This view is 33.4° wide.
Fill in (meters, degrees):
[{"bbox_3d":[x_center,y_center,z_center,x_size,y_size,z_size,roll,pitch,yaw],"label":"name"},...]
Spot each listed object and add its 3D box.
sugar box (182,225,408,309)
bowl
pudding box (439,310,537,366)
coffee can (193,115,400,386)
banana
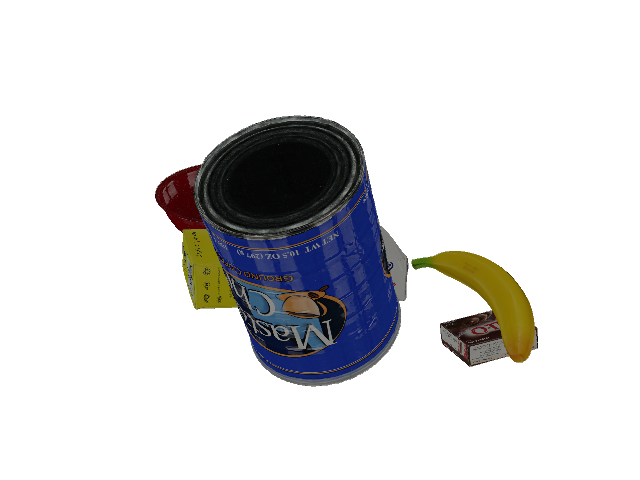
[{"bbox_3d":[-0.024,0.019,0.891,0.176,0.048,0.093,-4,20,-11],"label":"sugar box"},{"bbox_3d":[-0.124,-0.039,1.329,0.162,0.055,0.162,0,30,0],"label":"bowl"},{"bbox_3d":[0.240,0.136,1.525,0.113,0.039,0.090,-15,19,-16],"label":"pudding box"},{"bbox_3d":[-0.010,0.008,0.663,0.103,0.102,0.140,0,-43,16],"label":"coffee can"},{"bbox_3d":[0.175,0.059,1.116,0.069,0.037,0.198,-36,39,-8],"label":"banana"}]
